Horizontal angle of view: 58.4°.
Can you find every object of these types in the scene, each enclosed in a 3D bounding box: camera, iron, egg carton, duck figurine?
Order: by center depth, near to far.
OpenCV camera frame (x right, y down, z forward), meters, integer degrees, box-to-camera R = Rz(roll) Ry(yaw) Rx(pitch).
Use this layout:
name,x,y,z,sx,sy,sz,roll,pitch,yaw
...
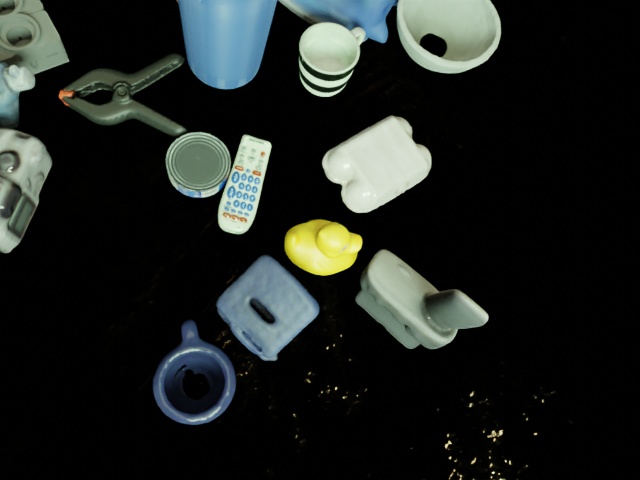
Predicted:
name,x,y,z,sx,sy,sz,roll,pitch,yaw
camera,-0.419,-0.074,0.687,0.137,0.100,0.143,17,73,-7
duck figurine,0.007,0.003,0.765,0.104,0.086,0.077,9,74,-9
egg carton,0.083,-0.108,0.818,0.150,0.069,0.107,-33,84,-18
iron,0.010,-0.405,0.843,0.258,0.141,0.119,25,72,-4

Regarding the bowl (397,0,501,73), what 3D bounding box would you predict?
name,x,y,z,sx,sy,sz,roll,pitch,yaw
bowl,0.189,-0.326,0.895,0.167,0.074,0.167,3,75,-11

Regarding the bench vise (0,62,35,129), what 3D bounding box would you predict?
name,x,y,z,sx,sy,sz,roll,pitch,yaw
bench vise,-0.453,-0.200,0.650,0.208,0.219,0.121,-26,82,-17

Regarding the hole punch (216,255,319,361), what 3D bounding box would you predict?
name,x,y,z,sx,sy,sz,roll,pitch,yaw
hole punch,-0.067,0.088,0.724,0.108,0.091,0.101,45,72,2

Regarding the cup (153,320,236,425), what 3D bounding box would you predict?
name,x,y,z,sx,sy,sz,roll,pitch,yaw
cup,-0.151,0.158,0.686,0.092,0.095,0.118,-8,77,-13

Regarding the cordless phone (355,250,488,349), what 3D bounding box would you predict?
name,x,y,z,sx,sy,sz,roll,pitch,yaw
cordless phone,0.130,0.066,0.722,0.147,0.185,0.094,38,72,0
